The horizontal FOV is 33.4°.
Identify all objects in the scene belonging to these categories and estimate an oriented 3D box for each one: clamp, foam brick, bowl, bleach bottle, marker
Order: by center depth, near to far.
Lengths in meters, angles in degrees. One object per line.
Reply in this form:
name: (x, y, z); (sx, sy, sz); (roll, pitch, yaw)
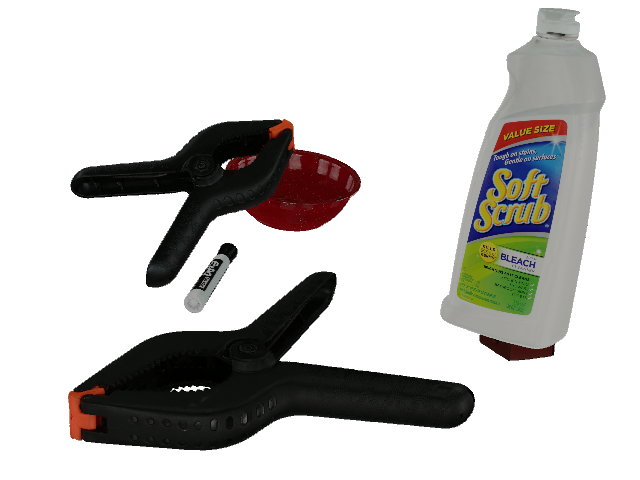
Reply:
clamp: (-0.041, 0.071, 0.606); (0.209, 0.036, 0.165); (-7, 26, -21)
clamp: (-0.098, -0.047, 0.802); (0.171, 0.120, 0.039); (-38, -22, -28)
bleach bottle: (0.157, -0.050, 0.813); (0.103, 0.251, 0.067); (16, 21, 33)
foam brick: (0.184, 0.065, 0.987); (0.051, 0.078, 0.053); (-6, 18, -25)
marker: (-0.105, 0.034, 1.040); (0.020, 0.020, 0.121); (0, 25, 14)
bowl: (-0.035, -0.055, 1.271); (0.162, 0.055, 0.162); (6, 26, -3)
